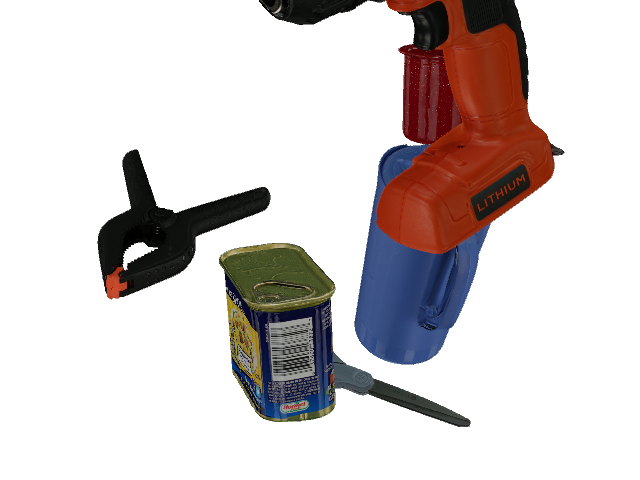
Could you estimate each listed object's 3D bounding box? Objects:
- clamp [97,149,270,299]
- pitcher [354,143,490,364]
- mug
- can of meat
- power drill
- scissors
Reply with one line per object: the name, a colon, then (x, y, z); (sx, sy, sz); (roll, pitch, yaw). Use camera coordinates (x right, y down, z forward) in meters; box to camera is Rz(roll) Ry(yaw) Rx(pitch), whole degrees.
clamp: (-0.166, -0.019, 1.058); (0.165, 0.036, 0.209); (20, 40, 17)
pitcher: (0.111, 0.027, 1.175); (0.145, 0.243, 0.149); (25, 41, 17)
mug: (0.128, -0.132, 0.964); (0.117, 0.081, 0.093); (4, 18, 11)
can of meat: (-0.027, 0.058, 0.686); (0.057, 0.084, 0.102); (-8, 21, -16)
power drill: (0.055, -0.089, 0.524); (0.184, 0.187, 0.057); (-31, 40, -28)
scissors: (0.016, 0.126, 0.888); (0.202, 0.016, 0.096); (31, 50, 22)
